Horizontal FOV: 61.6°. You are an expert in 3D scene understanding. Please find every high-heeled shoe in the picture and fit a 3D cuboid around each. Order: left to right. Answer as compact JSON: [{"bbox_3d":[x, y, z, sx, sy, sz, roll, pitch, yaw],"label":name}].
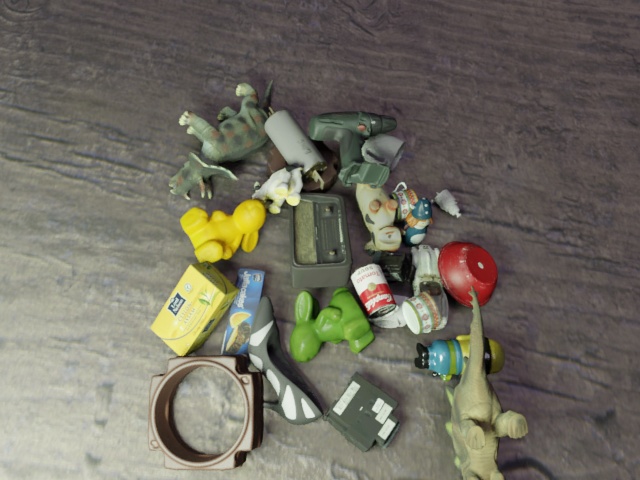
[{"bbox_3d":[-0.062,0.237,1.064,0.145,0.086,0.248,1,87,12],"label":"high-heeled shoe"}]

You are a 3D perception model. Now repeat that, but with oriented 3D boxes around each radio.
[{"bbox_3d":[-0.002,-0.004,1.188,0.131,0.073,0.230,0,49,-5],"label":"radio"}]

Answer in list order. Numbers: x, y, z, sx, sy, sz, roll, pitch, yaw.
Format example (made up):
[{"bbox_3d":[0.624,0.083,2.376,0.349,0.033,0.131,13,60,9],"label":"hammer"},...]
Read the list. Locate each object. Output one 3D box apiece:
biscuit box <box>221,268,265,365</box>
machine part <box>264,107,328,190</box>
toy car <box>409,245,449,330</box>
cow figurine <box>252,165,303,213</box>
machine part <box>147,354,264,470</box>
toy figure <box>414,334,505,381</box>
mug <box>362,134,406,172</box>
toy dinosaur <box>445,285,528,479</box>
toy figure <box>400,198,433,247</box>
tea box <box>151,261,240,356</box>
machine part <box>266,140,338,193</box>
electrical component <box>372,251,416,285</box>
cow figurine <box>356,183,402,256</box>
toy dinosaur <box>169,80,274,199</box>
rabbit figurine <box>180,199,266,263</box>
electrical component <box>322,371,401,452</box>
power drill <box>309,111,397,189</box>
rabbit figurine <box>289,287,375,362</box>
[{"bbox_3d":[-0.160,0.160,1.125,0.059,0.062,0.202,9,64,-4],"label":"biscuit box"},{"bbox_3d":[-0.057,-0.219,1.255,0.079,0.079,0.243,-27,71,-18],"label":"machine part"},{"bbox_3d":[0.243,0.102,1.203,0.073,0.056,0.202,3,64,-5],"label":"toy car"},{"bbox_3d":[-0.106,-0.115,1.220,0.068,0.167,0.098,35,55,-31],"label":"cow figurine"},{"bbox_3d":[-0.210,0.315,0.993,0.201,0.087,0.201,-3,76,8],"label":"machine part"},{"bbox_3d":[0.293,0.246,1.119,0.180,0.082,0.089,-1,33,-10],"label":"toy figure"},{"bbox_3d":[0.143,-0.222,1.341,0.107,0.080,0.109,28,52,16],"label":"mug"},{"bbox_3d":[0.290,0.328,0.995,0.105,0.198,0.470,4,96,-5],"label":"toy dinosaur"},{"bbox_3d":[0.223,-0.039,1.216,0.064,0.154,0.058,-40,71,-23],"label":"toy figure"},{"bbox_3d":[-0.250,0.138,1.074,0.098,0.068,0.169,37,107,13],"label":"tea box"},{"bbox_3d":[-0.042,-0.180,1.312,0.179,0.056,0.179,2,65,-5],"label":"machine part"},{"bbox_3d":[0.145,0.062,1.192,0.119,0.074,0.048,0,57,38],"label":"electrical component"},{"bbox_3d":[0.134,-0.049,1.243,0.085,0.127,0.195,-9,51,-11],"label":"cow figurine"},{"bbox_3d":[-0.199,-0.255,1.304,0.405,0.131,0.192,-40,86,-26],"label":"toy dinosaur"},{"bbox_3d":[-0.186,-0.021,1.161,0.173,0.162,0.122,-34,69,3],"label":"rabbit figurine"},{"bbox_3d":[0.089,0.347,1.063,0.134,0.058,0.115,37,68,12],"label":"electrical component"},{"bbox_3d":[0.098,-0.219,1.236,0.232,0.086,0.207,1,59,-19],"label":"power drill"},{"bbox_3d":[0.006,0.176,1.111,0.170,0.121,0.159,-30,66,-3],"label":"rabbit figurine"}]
